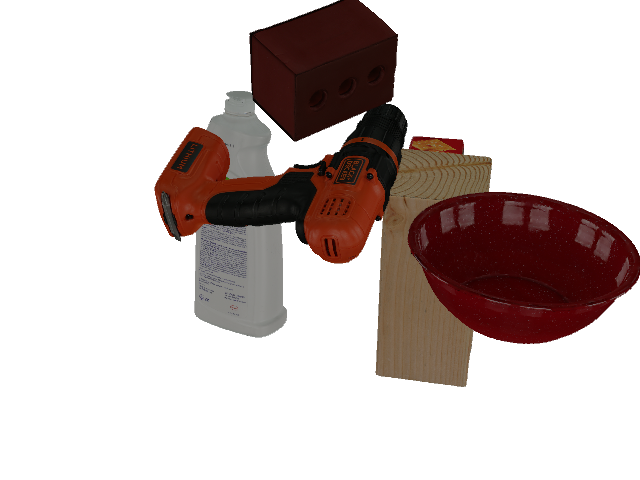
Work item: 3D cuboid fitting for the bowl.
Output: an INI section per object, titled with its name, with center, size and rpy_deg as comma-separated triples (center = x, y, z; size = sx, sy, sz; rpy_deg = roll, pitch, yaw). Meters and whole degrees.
[bowl]
center = 0.140, 0.025, 0.757
size = 0.162, 0.055, 0.162
rpy_deg = 2, 30, -1

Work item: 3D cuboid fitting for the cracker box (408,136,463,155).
[cracker box]
center = 0.123, -0.012, 1.220
size = 0.072, 0.164, 0.213
rpy_deg = 5, 22, 8

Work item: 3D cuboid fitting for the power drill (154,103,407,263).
[power drill]
center = -0.029, -0.057, 0.888
size = 0.188, 0.057, 0.184
rpy_deg = 2, 39, 20

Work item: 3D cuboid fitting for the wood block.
[wood block]
center = 0.105, 0.027, 1.011
size = 0.091, 0.206, 0.090
rpy_deg = 7, 33, 10

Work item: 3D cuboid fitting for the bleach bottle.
[bleach bottle]
center = -0.081, -0.030, 1.120
size = 0.103, 0.251, 0.068
rpy_deg = 15, 24, 25

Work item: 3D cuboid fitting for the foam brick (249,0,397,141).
[foam brick]
center = 0.002, -0.106, 0.655
size = 0.078, 0.053, 0.051
rpy_deg = -26, 51, -24
